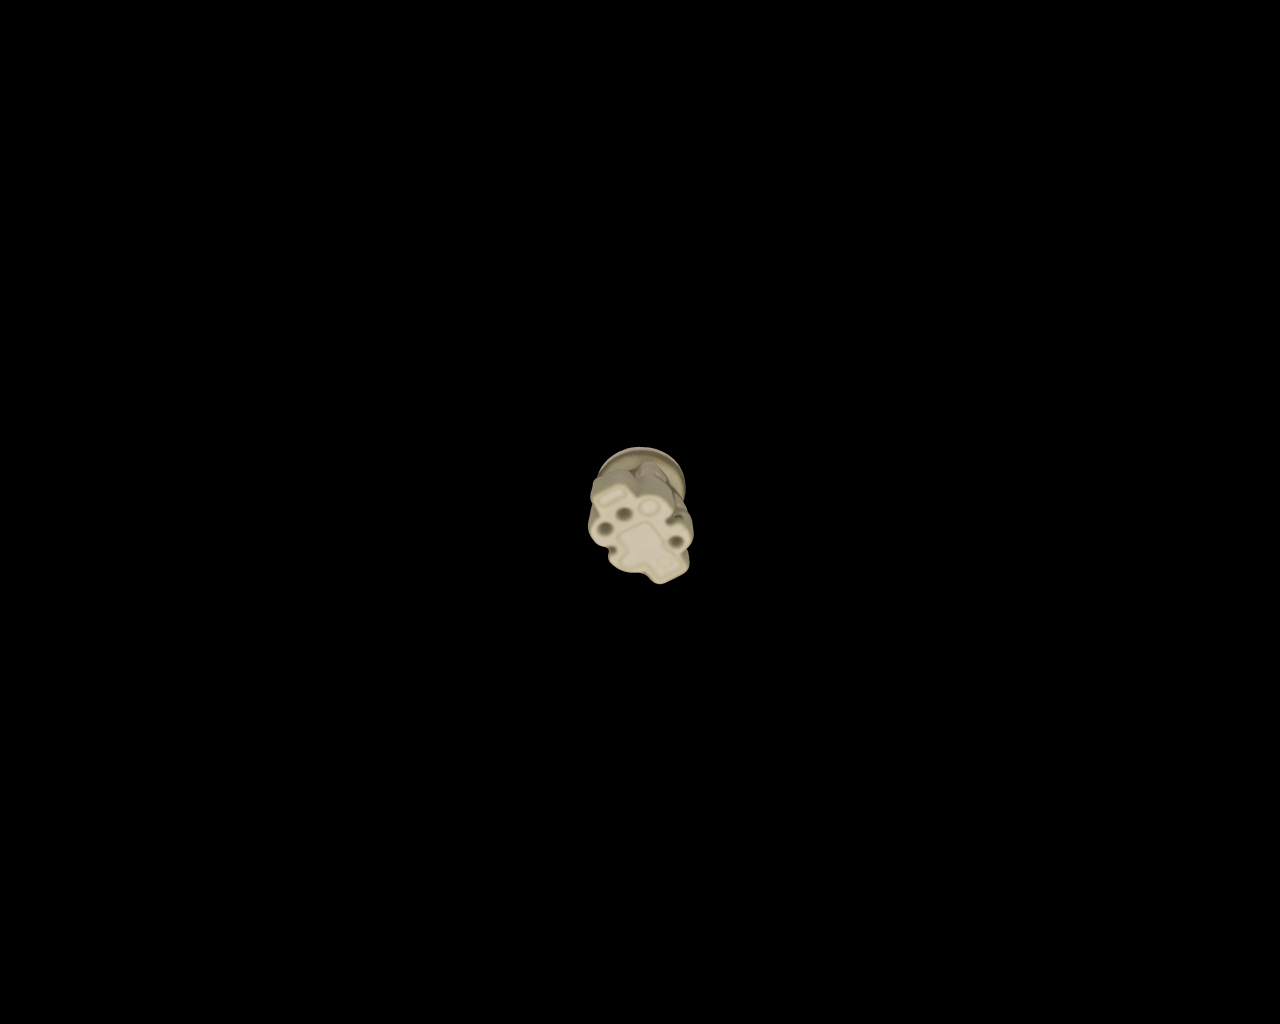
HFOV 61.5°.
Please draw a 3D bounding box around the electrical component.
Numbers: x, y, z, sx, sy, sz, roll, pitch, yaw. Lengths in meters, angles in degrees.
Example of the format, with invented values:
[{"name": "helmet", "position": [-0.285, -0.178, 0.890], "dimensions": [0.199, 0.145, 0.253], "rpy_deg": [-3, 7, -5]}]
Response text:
[{"name": "electrical component", "position": [0.001, -0.003, 0.650], "dimensions": [0.058, 0.078, 0.057], "rpy_deg": [-27, 32, 18]}]
